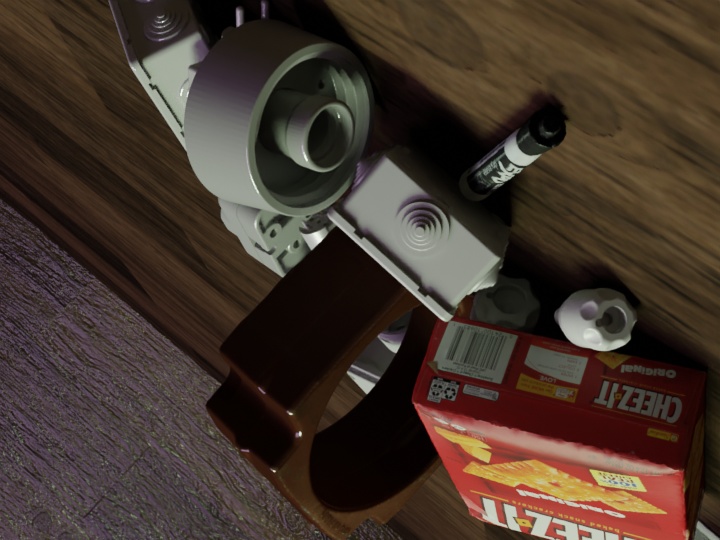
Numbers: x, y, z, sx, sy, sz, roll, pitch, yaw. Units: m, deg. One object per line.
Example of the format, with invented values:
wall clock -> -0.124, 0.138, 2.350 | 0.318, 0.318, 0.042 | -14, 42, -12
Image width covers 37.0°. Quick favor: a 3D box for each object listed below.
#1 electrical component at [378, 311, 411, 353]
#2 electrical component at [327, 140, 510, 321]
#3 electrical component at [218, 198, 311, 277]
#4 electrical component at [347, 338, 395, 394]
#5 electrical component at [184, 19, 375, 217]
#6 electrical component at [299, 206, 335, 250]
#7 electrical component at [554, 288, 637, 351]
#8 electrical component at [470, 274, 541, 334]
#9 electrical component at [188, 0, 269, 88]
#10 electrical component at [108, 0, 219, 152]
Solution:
electrical component -> 0.035, 0.037, 0.870 | 0.055, 0.055, 0.047 | 34, 167, 31
electrical component -> 0.038, -0.027, 0.610 | 0.100, 0.048, 0.099 | 42, -163, 0
electrical component -> -0.079, -0.045, 0.921 | 0.059, 0.053, 0.095 | 33, 161, 32
electrical component -> 0.057, 0.122, 1.057 | 0.108, 0.056, 0.109 | 49, 165, -25
electrical component -> -0.038, -0.082, 0.605 | 0.060, 0.108, 0.108 | 23, 157, 38
electrical component -> -0.024, -0.024, 0.875 | 0.040, 0.040, 0.046 | 23, 152, 53
electrical component -> 0.130, 0.028, 0.617 | 0.035, 0.035, 0.061 | 45, 168, -11
electrical component -> 0.093, 0.034, 0.704 | 0.043, 0.043, 0.062 | 38, 155, 18
electrical component -> -0.064, -0.123, 0.645 | 0.047, 0.066, 0.076 | 32, 134, 35
electrical component -> -0.117, -0.139, 0.696 | 0.099, 0.048, 0.099 | 62, -177, -53
